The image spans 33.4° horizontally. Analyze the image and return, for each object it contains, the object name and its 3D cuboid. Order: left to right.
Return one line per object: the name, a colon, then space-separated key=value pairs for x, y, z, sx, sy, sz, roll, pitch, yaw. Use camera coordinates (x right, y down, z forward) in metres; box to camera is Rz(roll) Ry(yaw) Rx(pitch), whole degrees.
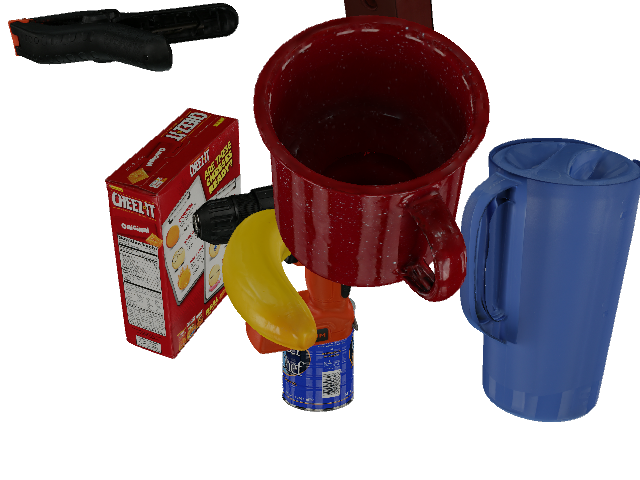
clamp: x=-0.148 y=-0.154 z=0.791 sx=0.172 sy=0.039 sz=0.120 roll=10 pitch=22 yaw=28
cracker box: x=-0.151 y=-0.009 z=1.141 sx=0.072 sy=0.214 sz=0.164 roll=15 pitch=39 yaw=20
banana: x=-0.029 y=0.015 z=0.673 sx=0.069 sy=0.037 sz=0.197 roll=-1 pitch=21 yaw=6
power drill: x=-0.027 y=0.023 z=0.981 sx=0.184 sy=0.188 sz=0.057 roll=-8 pitch=47 yaw=-15
coffee can: x=-0.003 y=0.153 z=1.492 sx=0.103 sy=0.140 sz=0.103 roll=0 pitch=17 yaw=0
mug: x=0.026 y=-0.025 z=0.446 sx=0.093 sy=0.117 sz=0.081 roll=-26 pitch=-30 yaw=-16
foam brick: x=0.054 y=-0.186 z=0.847 sx=0.053 sy=0.051 sz=0.078 roll=24 pitch=-31 yaw=27
pitcher: x=0.200 y=0.038 z=0.956 sx=0.149 sy=0.243 sz=0.145 roll=6 pitch=22 yaw=10
